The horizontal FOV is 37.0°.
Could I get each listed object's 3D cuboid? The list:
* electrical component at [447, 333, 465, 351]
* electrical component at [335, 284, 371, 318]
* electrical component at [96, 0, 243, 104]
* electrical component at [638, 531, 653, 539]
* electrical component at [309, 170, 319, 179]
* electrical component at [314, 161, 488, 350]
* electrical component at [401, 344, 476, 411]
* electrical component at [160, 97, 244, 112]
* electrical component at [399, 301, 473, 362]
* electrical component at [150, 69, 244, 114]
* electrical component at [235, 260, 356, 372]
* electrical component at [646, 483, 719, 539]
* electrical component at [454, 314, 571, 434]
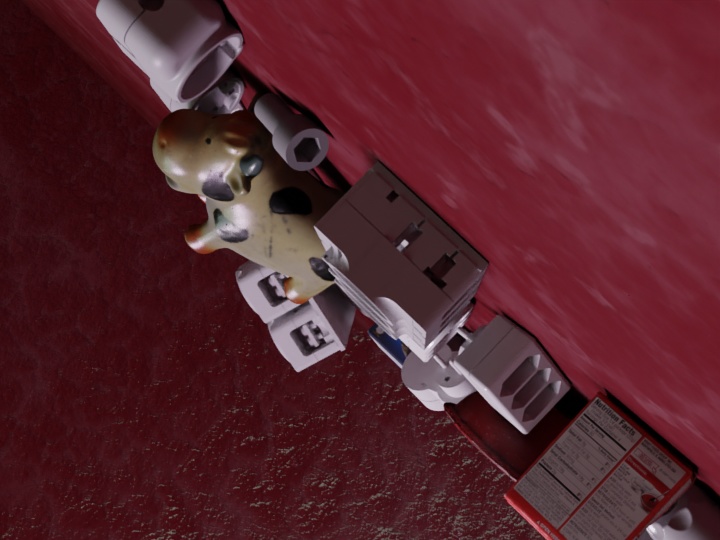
[{"bbox_3d":[0.081,0.071,1.008,0.065,0.044,0.044,40,178,-26],"label":"electrical component"},{"bbox_3d":[0.000,0.000,0.991,0.074,0.052,0.138,40,175,44],"label":"electrical component"},{"bbox_3d":[-0.110,-0.140,0.640,0.059,0.053,0.095,44,176,3],"label":"electrical component"},{"bbox_3d":[0.217,0.183,0.755,0.055,0.047,0.055,44,176,4],"label":"electrical component"},{"bbox_3d":[-0.075,-0.061,0.915,0.043,0.079,0.077,42,176,29],"label":"electrical component"},{"bbox_3d":[0.024,0.000,0.686,0.089,0.061,0.150,43,176,8],"label":"electrical component"},{"bbox_3d":[0.088,0.094,0.923,0.138,0.052,0.073,17,157,46],"label":"electrical component"},{"bbox_3d":[-0.143,-0.150,0.909,0.076,0.047,0.083,43,176,11],"label":"electrical component"},{"bbox_3d":[0.043,0.026,0.833,0.074,0.052,0.138,44,176,8],"label":"electrical component"},{"bbox_3d":[-0.122,-0.137,0.799,0.047,0.055,0.055,47,177,14],"label":"electrical component"},{"bbox_3d":[-0.058,0.014,1.055,0.105,0.060,0.186,58,-166,-13],"label":"electrical component"},{"bbox_3d":[0.208,0.162,0.661,0.062,0.043,0.043,43,176,-13],"label":"electrical component"},{"bbox_3d":[0.094,0.063,0.742,0.065,0.047,0.077,48,175,-41],"label":"electrical component"}]
